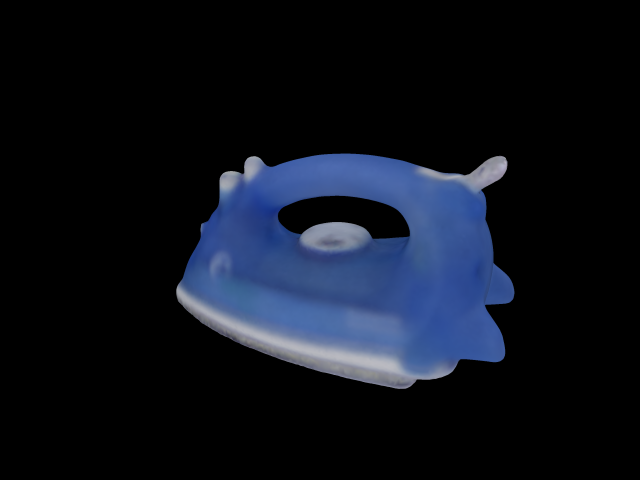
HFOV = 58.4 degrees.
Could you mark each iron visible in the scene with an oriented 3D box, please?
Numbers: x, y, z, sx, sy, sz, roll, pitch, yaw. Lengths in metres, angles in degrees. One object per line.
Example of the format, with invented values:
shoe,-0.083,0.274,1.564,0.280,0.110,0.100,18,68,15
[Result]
iron,0.004,0.001,0.400,0.257,0.141,0.119,8,24,18
